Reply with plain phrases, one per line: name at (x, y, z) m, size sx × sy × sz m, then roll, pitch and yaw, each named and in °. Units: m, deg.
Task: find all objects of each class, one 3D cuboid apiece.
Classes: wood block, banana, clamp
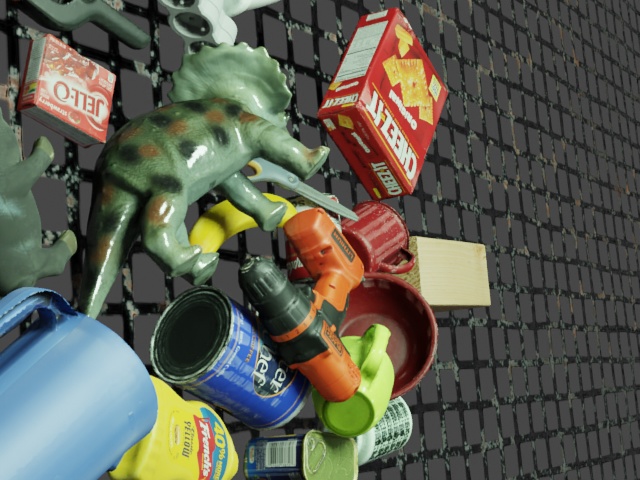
wood block at (0.145, 0.050, 1.449) m, size 0.205 × 0.090 × 0.091 m, roll 5°, pitch 77°, yaw -57°
banana at (-0.084, -0.018, 1.149) m, size 0.197 × 0.070 × 0.037 m, roll -17°, pitch 137°, yaw -48°
clamp at (-0.228, -0.248, 1.012) m, size 0.171 × 0.039 × 0.120 m, roll -4°, pitch 84°, yaw -57°

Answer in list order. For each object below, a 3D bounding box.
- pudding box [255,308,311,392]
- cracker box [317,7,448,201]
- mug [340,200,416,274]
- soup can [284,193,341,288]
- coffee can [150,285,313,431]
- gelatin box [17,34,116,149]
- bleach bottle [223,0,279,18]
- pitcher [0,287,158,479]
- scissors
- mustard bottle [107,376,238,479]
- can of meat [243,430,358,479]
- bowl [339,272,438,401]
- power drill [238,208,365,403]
pudding box at (-0.035, 0.112, 1.207) m, size 0.089 × 0.039 × 0.113 m, roll 22°, pitch 62°, yaw -53°
cracker box at (0.091, -0.186, 1.449) m, size 0.164 × 0.072 × 0.213 m, roll 54°, pitch 42°, yaw -34°
mug at (0.061, 0.012, 1.317) m, size 0.081 × 0.117 × 0.093 m, roll -33°, pitch 143°, yaw -50°
soup can at (-0.008, 0.002, 1.250) m, size 0.068 × 0.069 × 0.102 m, roll 9°, pitch 73°, yaw -55°
coffee can at (-0.086, 0.120, 1.068) m, size 0.140 × 0.103 × 0.103 m, roll 39°, pitch 51°, yaw -45°
gelatin box at (-0.232, -0.136, 0.984) m, size 0.089 × 0.030 × 0.073 m, roll 31°, pitch 57°, yaw -49°
bleach bottle at (-0.058, -0.324, 1.271) m, size 0.250 × 0.068 × 0.102 m, roll -28°, pitch 105°, yaw -58°
pitcher at (-0.245, 0.158, 0.797) m, size 0.149 × 0.145 × 0.242 m, roll 43°, pitch 42°, yaw 2°
scissors at (-0.043, -0.084, 1.207) m, size 0.201 × 0.016 × 0.096 m, roll 15°, pitch 55°, yaw -31°
mustard bottle at (-0.129, 0.197, 1.006) m, size 0.191 × 0.058 × 0.096 m, roll 43°, pitch 41°, yaw -57°
can of meat at (-0.021, 0.239, 1.150) m, size 0.101 × 0.084 × 0.057 m, roll 22°, pitch 64°, yaw -52°
bowl at (0.060, 0.122, 1.268) m, size 0.055 × 0.162 × 0.162 m, roll 68°, pitch 25°, yaw -66°
power drill at (-0.014, 0.049, 1.092) m, size 0.184 × 0.057 × 0.187 m, roll 56°, pitch 26°, yaw -27°
